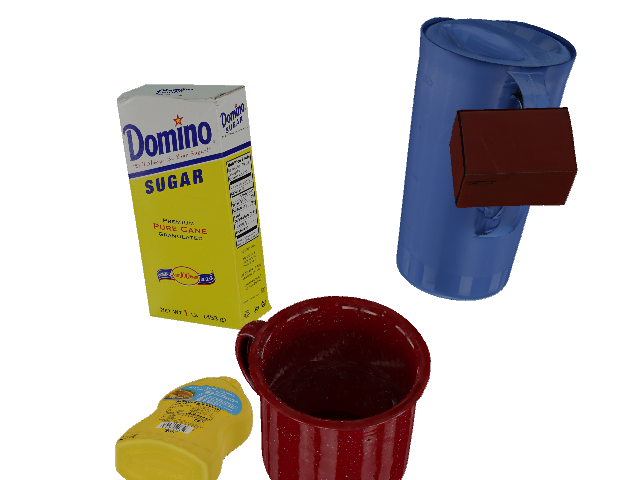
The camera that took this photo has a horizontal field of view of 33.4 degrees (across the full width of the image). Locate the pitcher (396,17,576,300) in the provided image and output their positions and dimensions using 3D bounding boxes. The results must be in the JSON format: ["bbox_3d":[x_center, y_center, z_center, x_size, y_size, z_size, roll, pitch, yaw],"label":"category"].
[{"bbox_3d":[0.140,-0.066,0.949,0.145,0.243,0.149,21,31,24],"label":"pitcher"}]

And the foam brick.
[{"bbox_3d":[0.132,-0.057,0.735,0.078,0.051,0.053,-1,-25,-1],"label":"foam brick"}]

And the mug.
[{"bbox_3d":[-0.001,0.085,0.574,0.117,0.081,0.093,27,46,27],"label":"mug"}]

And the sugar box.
[{"bbox_3d":[-0.094,-0.026,0.793,0.093,0.176,0.048,5,24,30],"label":"sugar box"}]

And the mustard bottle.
[{"bbox_3d":[-0.120,0.182,1.057,0.096,0.058,0.191,7,18,15],"label":"mustard bottle"}]
